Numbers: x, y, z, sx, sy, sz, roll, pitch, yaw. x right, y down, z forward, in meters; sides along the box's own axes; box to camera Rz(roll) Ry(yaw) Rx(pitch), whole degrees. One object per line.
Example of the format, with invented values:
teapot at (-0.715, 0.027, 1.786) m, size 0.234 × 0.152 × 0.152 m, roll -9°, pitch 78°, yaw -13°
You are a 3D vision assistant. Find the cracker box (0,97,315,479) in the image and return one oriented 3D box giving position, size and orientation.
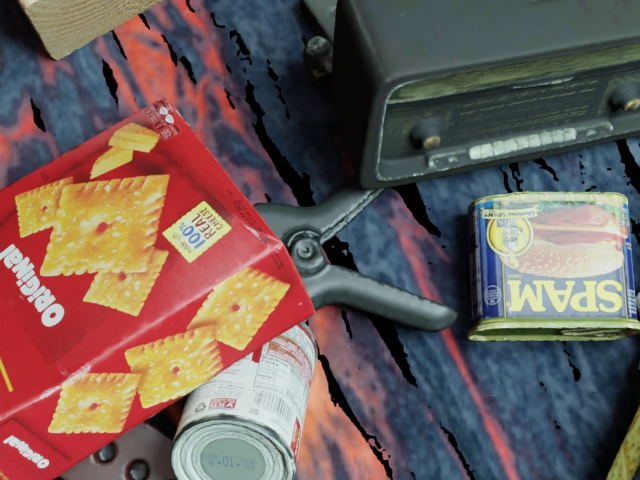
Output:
cracker box at (-0.135, 0.029, 0.591) m, size 0.213 × 0.072 × 0.164 m, roll -31°, pitch 46°, yaw -8°

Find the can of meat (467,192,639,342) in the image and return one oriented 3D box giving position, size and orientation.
can of meat at (0.141, 0.017, 0.654) m, size 0.102 × 0.057 × 0.084 m, roll 0°, pitch 77°, yaw -3°

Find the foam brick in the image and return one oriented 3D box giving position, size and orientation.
foam brick at (-0.104, 0.134, 0.622) m, size 0.078 × 0.051 × 0.053 m, roll 31°, pitch 80°, yaw 3°

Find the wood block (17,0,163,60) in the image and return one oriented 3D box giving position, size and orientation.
wood block at (-0.188, -0.231, 0.667) m, size 0.090 × 0.091 × 0.206 m, roll -32°, pitch 83°, yaw -8°

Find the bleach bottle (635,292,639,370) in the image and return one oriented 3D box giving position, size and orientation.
bleach bottle at (0.258, -0.028, 0.665) m, size 0.102 × 0.068 × 0.251 m, roll 28°, pitch 82°, yaw 4°

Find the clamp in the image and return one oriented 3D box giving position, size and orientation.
clamp at (-0.004, 0.001, 0.660) m, size 0.171 × 0.039 × 0.120 m, roll -1°, pitch 67°, yaw -4°

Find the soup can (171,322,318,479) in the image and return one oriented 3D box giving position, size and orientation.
soup can at (-0.040, 0.092, 0.598) m, size 0.068 × 0.102 × 0.068 m, roll 3°, pitch 122°, yaw 5°
